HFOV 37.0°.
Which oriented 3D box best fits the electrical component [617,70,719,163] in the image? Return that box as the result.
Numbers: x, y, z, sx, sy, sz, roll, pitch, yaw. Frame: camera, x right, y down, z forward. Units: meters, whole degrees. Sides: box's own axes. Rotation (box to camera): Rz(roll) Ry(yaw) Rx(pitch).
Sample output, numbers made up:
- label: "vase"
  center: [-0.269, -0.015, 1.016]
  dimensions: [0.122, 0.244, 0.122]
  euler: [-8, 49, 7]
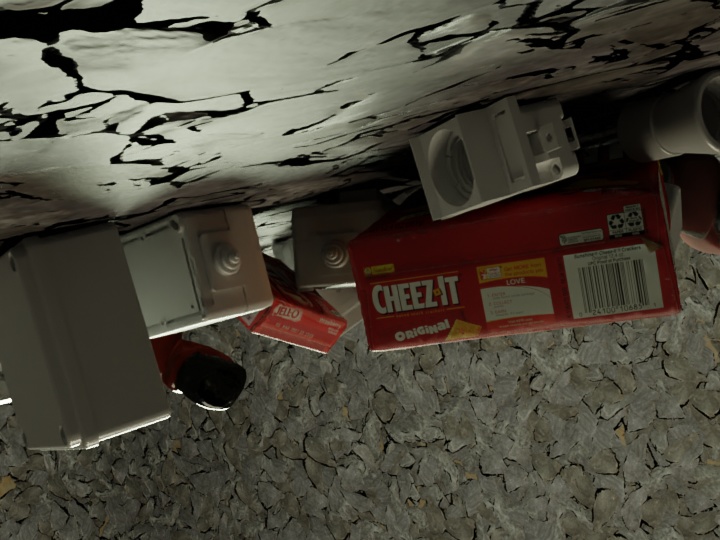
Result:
- label: "electrical component"
  center: [0.171, -0.079, 0.579]
  dimensions: [0.044, 0.044, 0.065]
  euler: [-13, -177, -30]

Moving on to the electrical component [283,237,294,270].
- label: "electrical component"
  center: [-0.011, -0.012, 0.869]
  dimensions: [0.095, 0.059, 0.054]
  euler: [-14, 178, -15]

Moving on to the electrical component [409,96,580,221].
- label: "electrical component"
  center: [0.066, -0.054, 0.515]
  dimensions: [0.064, 0.042, 0.081]
  euler: [-15, 179, -27]

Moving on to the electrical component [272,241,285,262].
- label: "electrical component"
  center: [-0.040, 0.002, 0.968]
  dimensions: [0.062, 0.061, 0.096]
  euler: [-14, 174, -1]

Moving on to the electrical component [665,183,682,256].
- label: "electrical component"
  center: [0.179, -0.034, 0.797]
  dimensions: [0.109, 0.056, 0.109]
  euler: [14, 172, 20]

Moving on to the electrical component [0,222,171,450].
- label: "electrical component"
  center: [-0.157, 0.039, 0.581]
  dimensions: [0.056, 0.108, 0.109]
  euler: [-16, 179, -30]

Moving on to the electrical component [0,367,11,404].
- label: "electrical component"
  center: [-0.282, 0.061, 0.822]
  dimensions: [0.064, 0.081, 0.042]
  euler: [-45, 170, 16]

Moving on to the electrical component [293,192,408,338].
- label: "electrical component"
  center: [0.000, 0.000, 0.798]
  dimensions: [0.113, 0.057, 0.078]
  euler: [-36, -177, -12]

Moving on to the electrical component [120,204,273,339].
- label: "electrical component"
  center: [-0.093, 0.000, 0.619]
  dimensions: [0.096, 0.061, 0.061]
  euler: [-16, 177, 43]

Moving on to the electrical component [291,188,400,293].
- label: "electrical component"
  center: [-0.004, -0.018, 0.699]
  dimensions: [0.062, 0.061, 0.096]
  euler: [-5, 177, 18]
